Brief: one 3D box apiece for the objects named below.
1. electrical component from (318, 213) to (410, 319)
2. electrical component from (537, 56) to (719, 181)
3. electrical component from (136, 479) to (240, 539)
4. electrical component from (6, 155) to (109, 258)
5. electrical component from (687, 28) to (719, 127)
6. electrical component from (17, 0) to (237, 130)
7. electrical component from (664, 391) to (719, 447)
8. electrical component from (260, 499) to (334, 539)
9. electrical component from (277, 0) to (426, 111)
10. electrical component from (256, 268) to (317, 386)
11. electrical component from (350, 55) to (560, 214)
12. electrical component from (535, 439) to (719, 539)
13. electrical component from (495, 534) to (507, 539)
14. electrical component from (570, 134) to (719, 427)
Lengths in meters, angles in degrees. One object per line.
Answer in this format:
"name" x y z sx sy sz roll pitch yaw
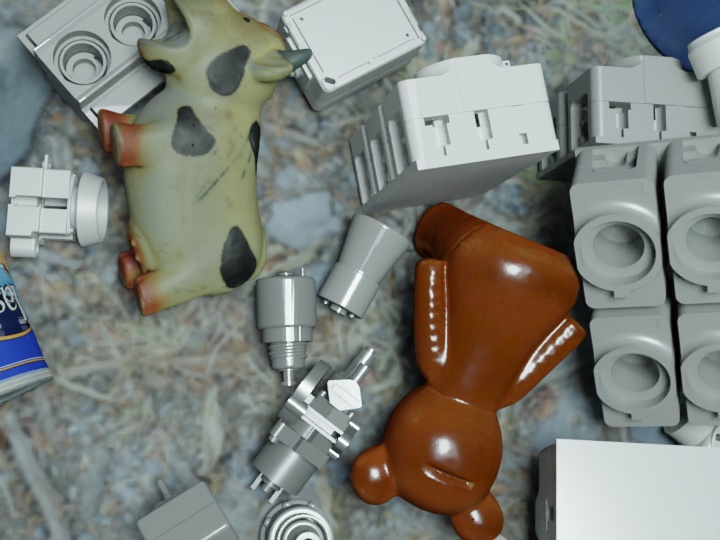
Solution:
"electrical component" 0.000 0.000 0.728 0.044 0.044 0.065 29 83 -6
"electrical component" 0.230 -0.100 0.753 0.186 0.105 0.060 2 82 -11
"electrical component" -0.108 0.163 0.673 0.047 0.083 0.075 -31 51 -13
"electrical component" -0.194 -0.040 0.693 0.055 0.048 0.066 3 82 -3
"electrical component" 0.237 -0.124 0.679 0.045 0.045 0.055 -21 86 -13
"electrical component" -0.149 -0.155 0.708 0.121 0.063 0.078 -41 92 -13
"electrical component" 0.243 0.113 0.759 0.079 0.044 0.077 38 77 -4
"electrical component" -0.038 0.172 0.686 0.048 0.062 0.048 1 82 -11
"electrical component" -0.014 -0.153 0.735 0.096 0.061 0.061 -30 89 -13
"electrical component" -0.048 0.037 0.714 0.040 0.040 0.078 -1 83 -11
"electrical component" 0.054 -0.085 0.694 0.089 0.150 0.061 -9 85 -13
"electrical component" 0.168 0.205 0.671 0.105 0.060 0.186 4 75 -3
"electrical component" 0.073 0.206 0.698 0.044 0.079 0.077 36 75 29
"electrical component" 0.200 0.014 0.687 0.105 0.060 0.186 -4 121 20
